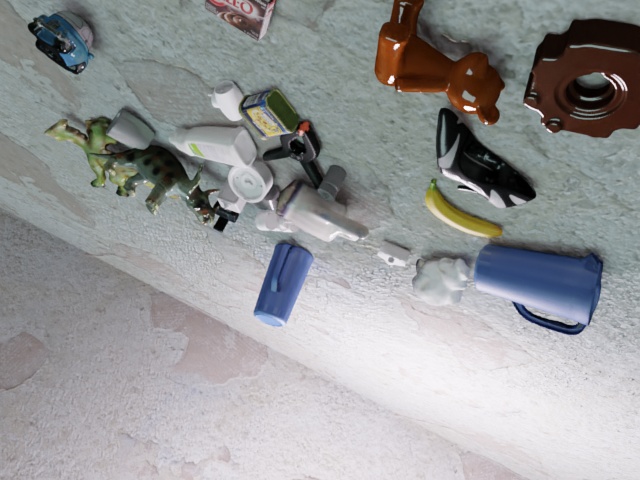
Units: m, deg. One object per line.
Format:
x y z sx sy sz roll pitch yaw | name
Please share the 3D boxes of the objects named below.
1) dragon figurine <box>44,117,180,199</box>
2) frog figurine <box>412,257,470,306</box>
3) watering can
-0.613 -0.256 1.532 0.410 0.125 0.237 16 145 3 | dragon figurine
0.312 0.106 1.290 0.136 0.124 0.159 55 159 -12 | frog figurine
0.004 -0.062 1.229 0.224 0.104 0.347 29 177 -6 | watering can
